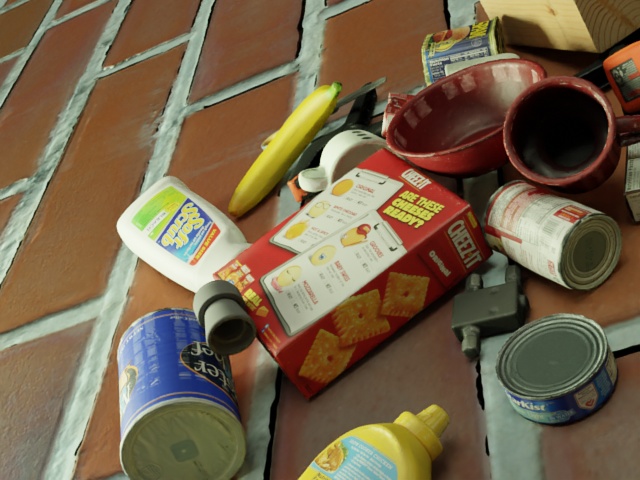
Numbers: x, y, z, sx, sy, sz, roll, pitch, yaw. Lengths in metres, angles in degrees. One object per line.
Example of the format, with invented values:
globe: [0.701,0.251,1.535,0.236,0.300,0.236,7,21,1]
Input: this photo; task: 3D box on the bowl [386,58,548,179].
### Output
bowl: [0.146,-0.107,1.012,0.162,0.055,0.162,-23,28,13]

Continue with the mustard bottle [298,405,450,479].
mustard bottle: [0.024,0.190,0.772,0.191,0.058,0.096,-42,33,-18]

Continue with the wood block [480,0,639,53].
wood block: [0.262,-0.267,1.158,0.090,0.091,0.206,-35,22,-8]

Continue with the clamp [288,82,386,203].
clamp: [0.051,-0.113,1.199,0.165,0.036,0.209,10,45,47]

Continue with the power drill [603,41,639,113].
power drill: [0.360,-0.182,0.941,0.187,0.057,0.184,-25,-3,-9]

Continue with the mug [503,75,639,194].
mug: [0.223,-0.087,0.911,0.117,0.081,0.093,-10,78,22]

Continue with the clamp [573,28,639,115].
clamp: [0.298,-0.174,1.081,0.120,0.039,0.171,11,47,41]

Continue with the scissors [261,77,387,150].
scissors: [0.011,-0.163,1.280,0.202,0.016,0.096,-29,20,31]

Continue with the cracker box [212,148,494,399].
cracker box: [0.026,0.025,0.984,0.213,0.072,0.164,-37,34,-7]

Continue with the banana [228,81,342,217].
banana: [-0.040,-0.109,1.225,0.198,0.037,0.069,-51,-7,14]

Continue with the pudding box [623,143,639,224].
pudding box: [0.318,-0.064,0.908,0.114,0.039,0.090,-14,35,29]

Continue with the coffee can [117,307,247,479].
coffee can: [-0.123,0.138,0.924,0.103,0.102,0.140,-28,31,5]

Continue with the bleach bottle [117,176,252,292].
bleach bottle: [-0.125,0.005,1.156,0.102,0.068,0.251,-43,36,-16]

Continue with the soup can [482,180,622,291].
soup can: [0.194,-0.005,0.897,0.068,0.068,0.102,-38,33,-13]

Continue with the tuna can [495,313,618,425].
tuna can: [0.177,0.097,0.799,0.086,0.033,0.086,-21,33,14]

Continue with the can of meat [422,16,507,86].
can of meat: [0.162,-0.207,1.195,0.084,0.057,0.102,-11,21,17]

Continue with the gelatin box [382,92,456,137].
gelatin box: [0.105,-0.129,1.119,0.073,0.030,0.089,7,23,5]
